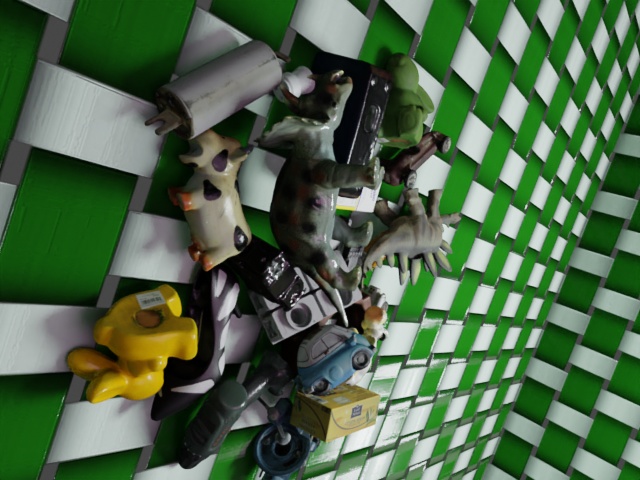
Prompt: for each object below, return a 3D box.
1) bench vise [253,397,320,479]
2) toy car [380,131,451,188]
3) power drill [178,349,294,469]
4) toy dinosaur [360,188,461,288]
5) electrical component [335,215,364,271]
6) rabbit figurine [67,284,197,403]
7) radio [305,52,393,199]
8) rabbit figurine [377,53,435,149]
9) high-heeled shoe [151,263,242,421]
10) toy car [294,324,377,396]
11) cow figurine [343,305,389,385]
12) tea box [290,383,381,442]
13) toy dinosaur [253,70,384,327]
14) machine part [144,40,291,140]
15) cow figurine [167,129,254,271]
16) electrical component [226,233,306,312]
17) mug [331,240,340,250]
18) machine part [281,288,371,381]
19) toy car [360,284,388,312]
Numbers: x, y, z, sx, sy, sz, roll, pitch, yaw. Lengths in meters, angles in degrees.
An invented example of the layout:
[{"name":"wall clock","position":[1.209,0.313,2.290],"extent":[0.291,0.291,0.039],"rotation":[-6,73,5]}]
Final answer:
[{"name":"bench vise","position":[-0.059,0.393,1.115],"extent":[0.223,0.129,0.240],"rotation":[-46,142,-29]},{"name":"toy car","position":[0.201,-0.184,1.150],"extent":[0.202,0.089,0.053],"rotation":[-42,140,-27]},{"name":"power drill","position":[-0.153,0.296,0.961],"extent":[0.207,0.086,0.232],"rotation":[-25,153,-42]},{"name":"toy dinosaur","position":[0.197,-0.007,1.147],"extent":[0.471,0.105,0.198],"rotation":[-13,81,-49]},{"name":"electrical component","position":[0.047,0.010,1.080],"extent":[0.047,0.075,0.119],"rotation":[-1,106,-49]},{"name":"rabbit figurine","position":[-0.261,0.172,0.764],"extent":[0.162,0.122,0.173],"rotation":[-22,143,-40]},{"name":"radio","position":[0.031,-0.189,0.907],"extent":[0.073,0.131,0.229],"rotation":[1,108,-50]},{"name":"rabbit figurine","position":[0.167,-0.272,1.048],"extent":[0.159,0.121,0.170],"rotation":[7,88,-55]},{"name":"high-heeled shoe","position":[-0.204,0.154,0.842],"extent":[0.249,0.086,0.145],"rotation":[-56,144,-27]},{"name":"toy car","position":[0.014,0.210,0.988],"extent":[0.162,0.109,0.103],"rotation":[-30,92,-18]},{"name":"cow figurine","position":[0.091,0.219,1.103],"extent":[0.167,0.068,0.098],"rotation":[-54,147,-10]},{"name":"tea box","position":[0.033,0.335,1.066],"extent":[0.169,0.098,0.068],"rotation":[7,95,-49]},{"name":"toy dinosaur","position":[-0.012,-0.046,0.821],"extent":[0.131,0.192,0.404],"rotation":[-51,153,-64]},{"name":"machine part","position":[-0.136,-0.209,0.740],"extent":[0.243,0.079,0.079],"rotation":[-41,136,-30]},{"name":"cow figurine","position":[-0.150,-0.068,0.782],"extent":[0.127,0.086,0.194],"rotation":[-25,114,-29]},{"name":"electrical component","position":[-0.098,0.045,0.869],"extent":[0.058,0.134,0.114],"rotation":[-49,138,-19]},{"name":"mug","position":[-0.002,-0.003,1.011],"extent":[0.107,0.081,0.109],"rotation":[0,118,-58]},{"name":"machine part","position":[0.014,0.196,1.125],"extent":[0.201,0.087,0.201],"rotation":[-29,127,-39]},{"name":"toy car","position":[0.100,0.200,1.239],"extent":[0.056,0.074,0.201],"rotation":[-2,110,-51]}]
